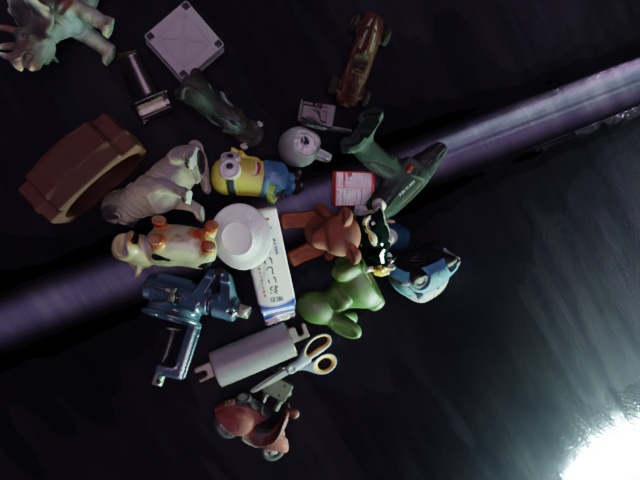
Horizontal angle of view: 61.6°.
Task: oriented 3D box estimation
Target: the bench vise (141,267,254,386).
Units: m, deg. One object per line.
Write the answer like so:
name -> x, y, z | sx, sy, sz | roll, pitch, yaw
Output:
bench vise -> -0.254, 0.168, 1.042 | 0.224, 0.129, 0.240 | 17, 74, -5

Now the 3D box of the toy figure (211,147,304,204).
toy figure -> -0.127, -0.120, 1.072 | 0.180, 0.082, 0.089 | 8, 120, -19

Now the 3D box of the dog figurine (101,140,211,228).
dog figurine -> -0.320, -0.112, 1.035 | 0.191, 0.121, 0.172 | 0, 55, 9

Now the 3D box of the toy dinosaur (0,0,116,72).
toy dinosaur -> -0.436, -0.465, 0.967 | 0.192, 0.131, 0.404 | 21, 84, -13

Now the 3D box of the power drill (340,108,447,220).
power drill -> 0.148, -0.172, 1.105 | 0.232, 0.086, 0.207 | -52, 126, -12

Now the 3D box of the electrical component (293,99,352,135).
electrical component -> 0.008, -0.248, 1.091 | 0.119, 0.075, 0.047 | 8, 94, -8

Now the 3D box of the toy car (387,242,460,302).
toy car -> 0.220, 0.078, 1.157 | 0.162, 0.109, 0.102 | -20, 122, -20

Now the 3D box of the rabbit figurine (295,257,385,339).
rabbit figurine -> 0.038, 0.123, 1.128 | 0.170, 0.121, 0.159 | -29, 107, 11

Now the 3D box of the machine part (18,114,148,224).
machine part -> -0.413, -0.125, 0.952 | 0.201, 0.201, 0.087 | -45, 99, -4

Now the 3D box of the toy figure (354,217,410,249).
toy figure -> 0.113, -0.020, 1.142 | 0.154, 0.058, 0.064 | 12, 73, -10

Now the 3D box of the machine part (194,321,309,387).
machine part -> -0.137, 0.234, 1.103 | 0.243, 0.079, 0.079 | -21, 99, -10

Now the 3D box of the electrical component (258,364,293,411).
electrical component -> -0.090, 0.315, 1.148 | 0.063, 0.021, 0.094 | 30, 88, -13

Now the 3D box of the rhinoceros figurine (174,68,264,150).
rhinoceros figurine -> -0.187, -0.248, 1.027 | 0.190, 0.112, 0.073 | 36, 91, -38

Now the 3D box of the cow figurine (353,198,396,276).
cow figurine -> 0.113, 0.011, 1.059 | 0.068, 0.098, 0.167 | -12, 115, 10

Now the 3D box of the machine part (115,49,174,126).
machine part -> -0.343, -0.298, 1.036 | 0.084, 0.039, 0.138 | -27, 102, 1

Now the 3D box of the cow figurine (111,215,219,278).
cow figurine -> -0.294, 0.016, 1.022 | 0.195, 0.127, 0.085 | 3, 54, -11

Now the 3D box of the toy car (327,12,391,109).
toy car -> 0.084, -0.371, 1.108 | 0.089, 0.053, 0.202 | 20, 92, -9

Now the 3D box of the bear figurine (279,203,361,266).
bear figurine -> 0.002, -0.005, 1.050 | 0.132, 0.196, 0.120 | -15, 101, -9

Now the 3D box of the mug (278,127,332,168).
mug -> -0.027, -0.181, 1.073 | 0.109, 0.107, 0.080 | 28, 91, -10

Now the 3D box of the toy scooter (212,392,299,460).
toy scooter -> -0.122, 0.370, 1.106 | 0.184, 0.075, 0.135 | 37, 112, -14
